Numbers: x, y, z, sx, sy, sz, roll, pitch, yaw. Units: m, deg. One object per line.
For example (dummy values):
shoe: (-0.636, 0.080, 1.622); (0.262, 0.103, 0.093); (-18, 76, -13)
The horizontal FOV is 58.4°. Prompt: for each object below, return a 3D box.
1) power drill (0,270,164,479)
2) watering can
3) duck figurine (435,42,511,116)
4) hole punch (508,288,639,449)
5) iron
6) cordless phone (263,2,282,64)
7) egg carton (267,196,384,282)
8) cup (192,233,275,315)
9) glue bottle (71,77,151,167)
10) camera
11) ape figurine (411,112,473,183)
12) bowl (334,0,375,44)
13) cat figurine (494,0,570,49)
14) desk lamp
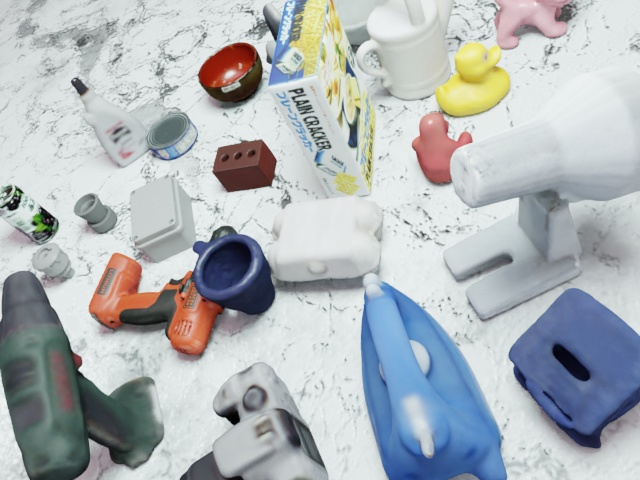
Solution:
power drill: (-0.266, 0.164, 0.633); (0.075, 0.209, 0.229); (-30, 50, 2)
watering can: (0.122, -0.306, 0.801); (0.100, 0.195, 0.173); (24, 69, 35)
duck figurine: (0.204, -0.226, 0.779); (0.104, 0.086, 0.077); (-23, 51, 7)
hole punch: (0.237, 0.116, 0.522); (0.101, 0.091, 0.108); (-37, 51, -4)
iron: (0.080, 0.116, 0.559); (0.118, 0.142, 0.258); (-24, 51, 7)
cordless phone: (-0.043, -0.296, 0.872); (0.094, 0.186, 0.147); (-33, 50, 0)
egg carton: (0.007, 0.003, 0.717); (0.150, 0.070, 0.107); (-6, 55, 20)
cup: (-0.106, 0.048, 0.718); (0.117, 0.095, 0.092); (28, 72, 36)
glue bottle: (-0.353, -0.201, 0.950); (0.078, 0.174, 0.037); (-42, 51, -8)
camera: (-0.082, 0.216, 0.586); (0.137, 0.101, 0.143); (-32, 50, 0)
ape figurine: (0.151, -0.124, 0.728); (0.077, 0.092, 0.076); (16, 65, 32)
bowl: (0.077, -0.379, 0.949); (0.167, 0.075, 0.167); (-12, 53, 16)
cat figurine: (0.303, -0.344, 0.798); (0.127, 0.118, 0.067); (-11, 53, 16)
desk lamp: (0.216, -0.042, 0.563); (0.203, 0.214, 0.117); (-28, 50, 3)
